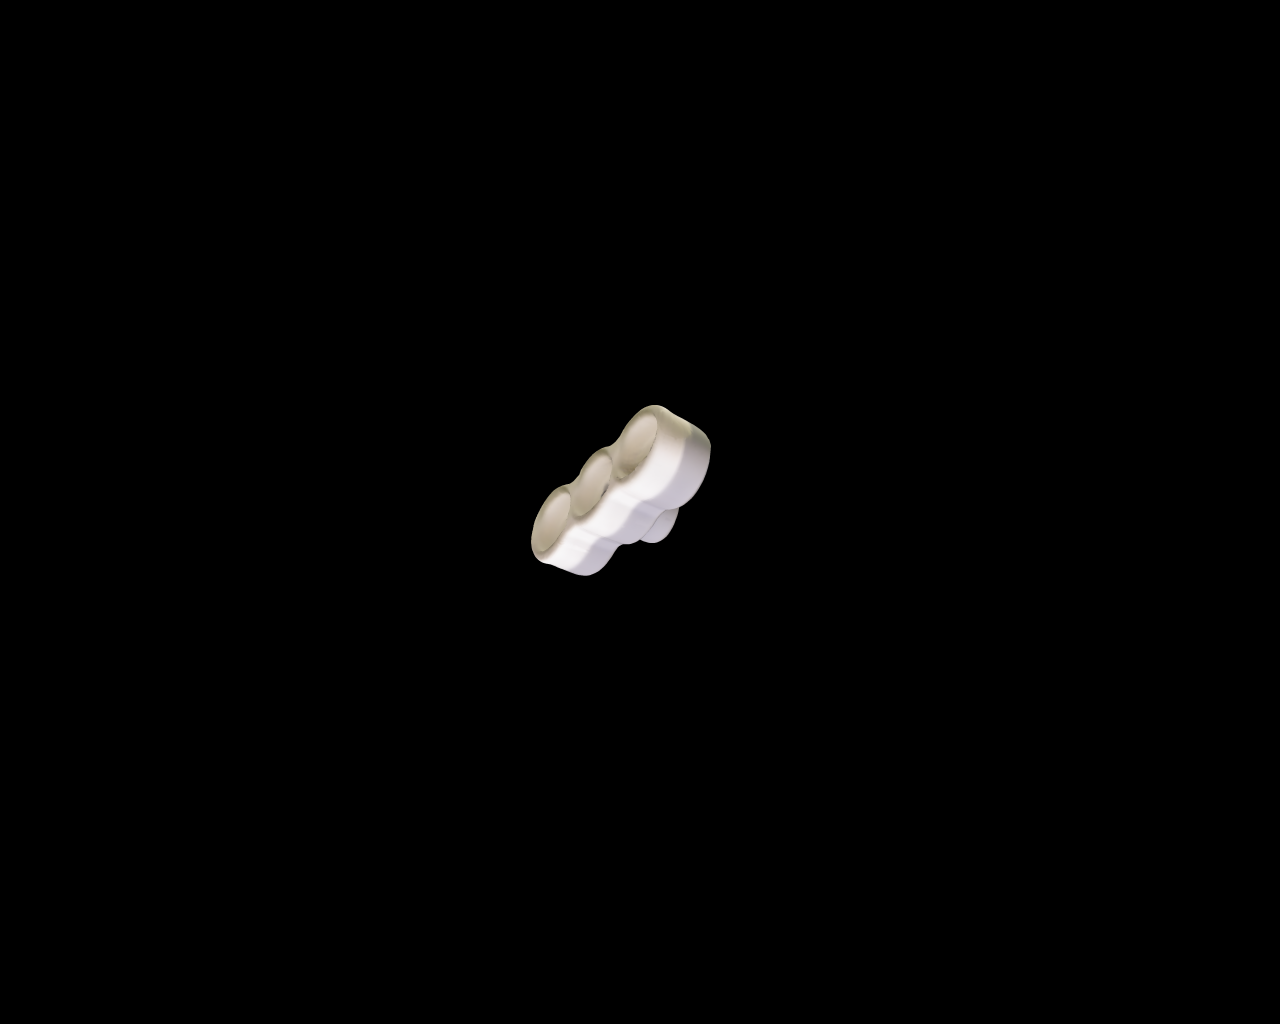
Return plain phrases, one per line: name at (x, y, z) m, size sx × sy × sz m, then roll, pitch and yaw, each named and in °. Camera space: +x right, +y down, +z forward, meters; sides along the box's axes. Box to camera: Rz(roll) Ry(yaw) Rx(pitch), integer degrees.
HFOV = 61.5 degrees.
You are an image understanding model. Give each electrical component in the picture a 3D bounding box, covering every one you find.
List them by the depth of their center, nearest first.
electrical component at (0.001, -0.003, 0.650) m, size 0.074 × 0.052 × 0.138 m, roll 25°, pitch -44°, yaw -28°
